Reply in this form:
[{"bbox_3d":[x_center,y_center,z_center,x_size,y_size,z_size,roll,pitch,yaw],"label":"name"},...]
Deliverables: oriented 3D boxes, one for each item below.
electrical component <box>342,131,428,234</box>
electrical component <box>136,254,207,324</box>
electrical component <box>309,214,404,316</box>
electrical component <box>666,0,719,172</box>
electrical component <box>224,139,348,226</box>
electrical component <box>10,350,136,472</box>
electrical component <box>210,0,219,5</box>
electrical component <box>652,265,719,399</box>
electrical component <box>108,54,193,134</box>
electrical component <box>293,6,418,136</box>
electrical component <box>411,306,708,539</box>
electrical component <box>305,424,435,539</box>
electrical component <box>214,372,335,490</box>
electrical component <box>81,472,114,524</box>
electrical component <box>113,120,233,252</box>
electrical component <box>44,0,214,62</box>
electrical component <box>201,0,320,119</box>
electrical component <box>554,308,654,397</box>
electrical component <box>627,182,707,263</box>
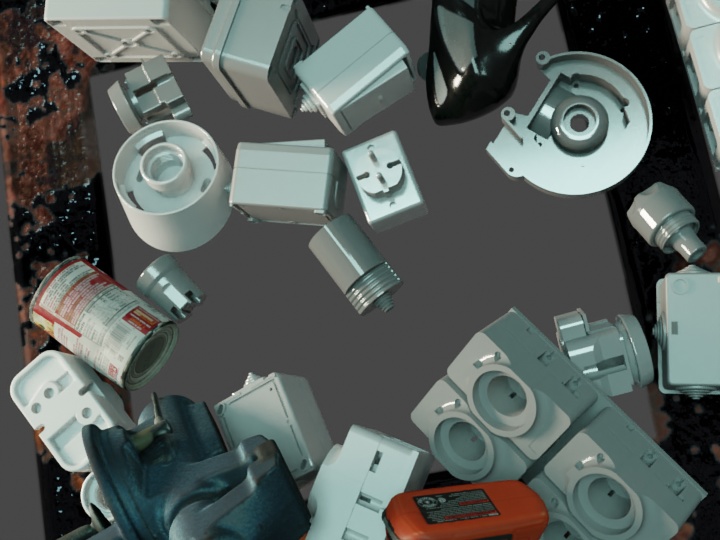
[{"bbox_3d":[0.017,-0.074,0.850,0.047,0.076,0.065,-22,77,6],"label":"electrical component"},{"bbox_3d":[-0.155,0.016,0.886,0.046,0.040,0.040,44,89,9],"label":"electrical component"},{"bbox_3d":[0.000,0.000,0.857,0.043,0.043,0.081,-38,75,2],"label":"electrical component"},{"bbox_3d":[0.300,-0.164,0.823,0.089,0.061,0.150,-14,77,8],"label":"electrical component"},{"bbox_3d":[-0.063,-0.072,0.873,0.096,0.061,0.061,5,80,11],"label":"electrical component"},{"bbox_3d":[-0.228,0.115,0.869,0.054,0.059,0.095,-41,75,1],"label":"electrical component"},{"bbox_3d":[-0.105,-0.285,0.922,0.108,0.060,0.108,-2,79,10],"label":"electrical component"},{"bbox_3d":[0.268,0.046,0.796,0.100,0.048,0.099,0,79,11],"label":"electrical component"},{"bbox_3d":[-0.181,-0.147,0.918,0.055,0.048,0.066,-27,75,-3],"label":"electrical component"},{"bbox_3d":[-0.005,-0.154,0.878,0.096,0.061,0.061,-39,75,1],"label":"electrical component"},{"bbox_3d":[0.135,0.134,0.771,0.186,0.060,0.105,45,127,15],"label":"electrical component"},{"bbox_3d":[-0.012,0.210,0.787,0.060,0.105,0.186,21,84,14],"label":"electrical component"},{"bbox_3d":[-0.064,0.124,0.835,0.062,0.061,0.096,-30,69,18],"label":"electrical component"},{"bbox_3d":[-0.190,0.177,0.852,0.048,0.055,0.066,35,87,15],"label":"electrical component"},{"bbox_3d":[-0.156,-0.073,0.902,0.099,0.064,0.099,-3,65,6],"label":"electrical component"},{"bbox_3d":[-0.191,-0.216,0.900,0.109,0.109,0.056,2,82,11],"label":"electrical component"},{"bbox_3d":[-0.079,-0.178,0.870,0.057,0.113,0.078,17,83,10],"label":"electrical component"},{"bbox_3d":[0.183,0.065,0.802,0.057,0.058,0.078,-15,99,3],"label":"electrical component"},{"bbox_3d":[0.236,-0.033,0.814,0.043,0.043,0.062,-35,58,2],"label":"electrical component"}]
